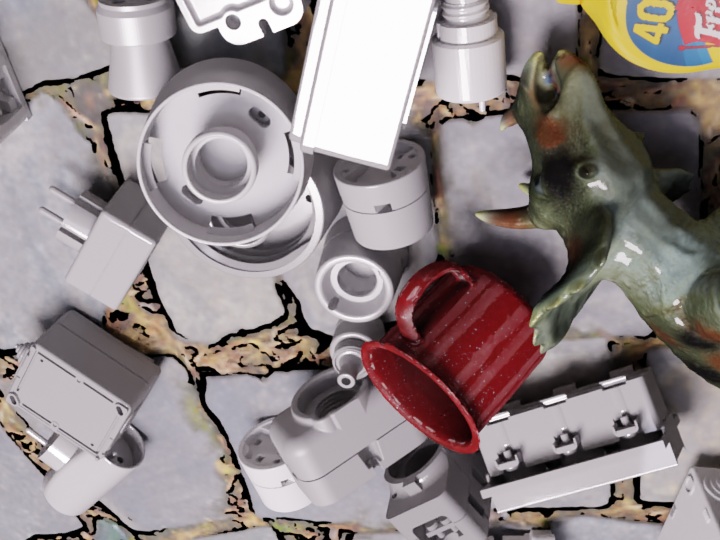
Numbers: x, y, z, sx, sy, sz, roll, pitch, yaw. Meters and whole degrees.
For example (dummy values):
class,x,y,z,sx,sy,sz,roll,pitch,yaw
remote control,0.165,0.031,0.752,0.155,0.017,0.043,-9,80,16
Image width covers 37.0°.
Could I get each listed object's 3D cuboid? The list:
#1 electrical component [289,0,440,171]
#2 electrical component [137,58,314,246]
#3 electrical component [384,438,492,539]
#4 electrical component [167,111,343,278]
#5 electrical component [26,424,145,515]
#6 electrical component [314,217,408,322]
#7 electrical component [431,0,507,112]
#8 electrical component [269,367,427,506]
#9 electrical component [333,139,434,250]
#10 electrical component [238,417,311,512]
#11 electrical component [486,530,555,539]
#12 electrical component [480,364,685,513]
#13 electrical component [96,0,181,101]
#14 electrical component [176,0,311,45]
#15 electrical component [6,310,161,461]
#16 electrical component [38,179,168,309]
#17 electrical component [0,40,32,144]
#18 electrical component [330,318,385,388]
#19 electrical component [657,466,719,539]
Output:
class,x,y,z,sx,sy,sz,roll,pitch,yaw
electrical component,0.008,-0.126,0.562,0.056,0.108,0.108,15,124,-1
electrical component,-0.075,-0.064,0.597,0.099,0.064,0.099,0,109,0
electrical component,0.054,0.143,0.734,0.050,0.089,0.055,-31,111,27
electrical component,-0.067,-0.045,0.657,0.108,0.060,0.108,5,123,8
electrical component,-0.216,0.139,0.815,0.079,0.043,0.077,41,121,-14
electrical component,0.000,0.000,0.679,0.055,0.047,0.055,5,123,8
electrical component,0.059,-0.128,0.590,0.040,0.040,0.078,-1,122,12
electrical component,-0.009,0.103,0.722,0.095,0.054,0.059,-32,116,-14
electrical component,0.016,-0.045,0.645,0.055,0.055,0.047,-5,124,15
electrical component,-0.055,0.141,0.777,0.055,0.055,0.047,-8,124,16
electrical component,0.115,0.222,0.798,0.055,0.048,0.066,-1,122,3
electrical component,0.141,0.109,0.705,0.121,0.079,0.063,-21,87,23
electrical component,-0.128,-0.132,0.624,0.045,0.045,0.055,4,122,10
electrical component,-0.054,-0.161,0.583,0.078,0.057,0.058,-16,117,21
electrical component,-0.200,0.075,0.765,0.096,0.061,0.061,34,123,-1
electrical component,-0.171,-0.026,0.698,0.077,0.047,0.065,32,123,-9
electrical component,-0.274,-0.140,0.639,0.089,0.061,0.150,-6,120,15
electrical component,-0.004,0.054,0.706,0.035,0.061,0.035,5,123,8
electrical component,0.242,0.191,0.721,0.048,0.099,0.099,6,124,-7
